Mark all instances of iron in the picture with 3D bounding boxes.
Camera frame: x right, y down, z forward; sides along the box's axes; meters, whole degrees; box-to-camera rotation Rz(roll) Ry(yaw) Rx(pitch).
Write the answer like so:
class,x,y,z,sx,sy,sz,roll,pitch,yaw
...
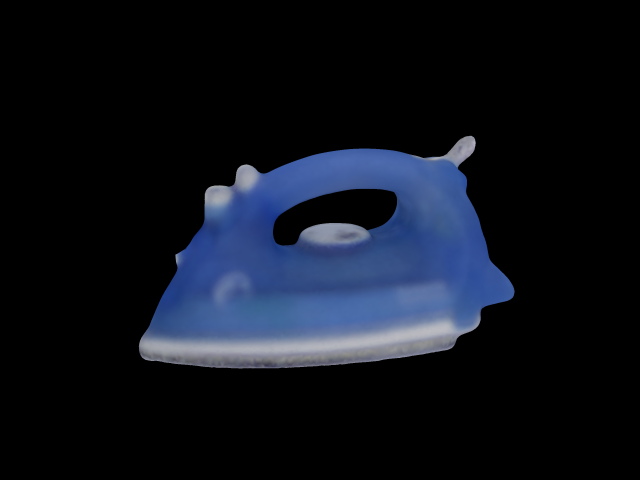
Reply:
class,x,y,z,sx,sy,sz,roll,pitch,yaw
iron,0.004,0.001,0.400,0.259,0.141,0.118,-5,15,-18
